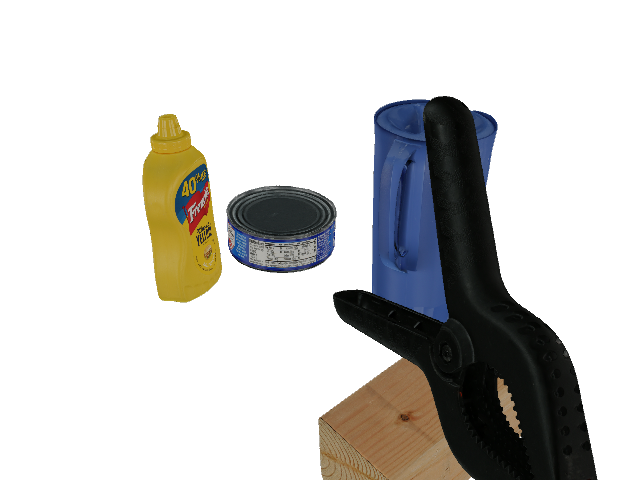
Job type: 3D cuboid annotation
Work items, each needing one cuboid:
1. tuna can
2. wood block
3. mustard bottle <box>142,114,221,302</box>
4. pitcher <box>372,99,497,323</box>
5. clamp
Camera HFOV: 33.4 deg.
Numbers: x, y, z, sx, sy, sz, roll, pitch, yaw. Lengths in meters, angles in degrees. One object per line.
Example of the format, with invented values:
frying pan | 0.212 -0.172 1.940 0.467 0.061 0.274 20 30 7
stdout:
tuna can | -0.030 -0.009 0.836 0.086 0.034 0.086 1 29 -1
wood block | 0.105 0.148 0.921 0.205 0.090 0.091 -31 49 -27
mustard bottle | -0.147 -0.038 1.118 0.058 0.192 0.096 5 26 22
pitcher | 0.113 -0.025 1.193 0.149 0.243 0.145 -5 28 -15
clamp | 0.077 0.043 0.527 0.036 0.165 0.210 -7 44 -28
